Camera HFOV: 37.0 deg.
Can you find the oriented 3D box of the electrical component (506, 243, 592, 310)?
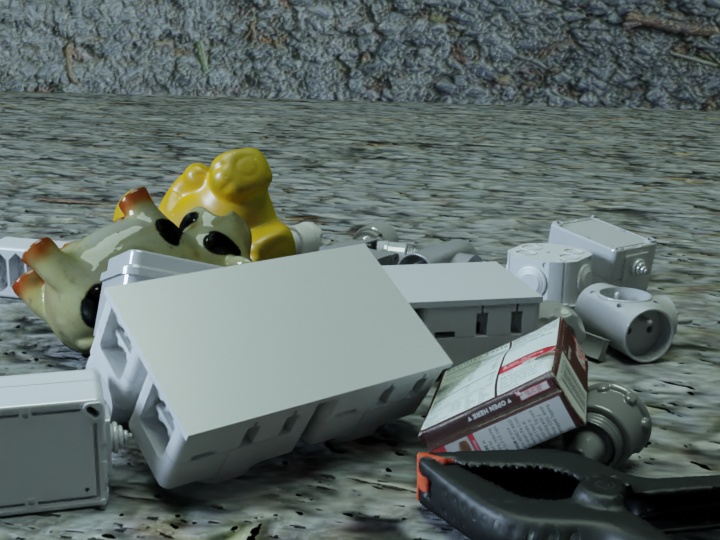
[{"bbox_3d":[0.167,0.008,0.952,0.080,0.051,0.080,1,14,0],"label":"electrical component"}]

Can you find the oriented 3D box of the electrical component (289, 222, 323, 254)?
[{"bbox_3d":[-0.069,-0.029,1.117,0.035,0.035,0.061,14,22,42],"label":"electrical component"}]

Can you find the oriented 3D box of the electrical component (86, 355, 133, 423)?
[{"bbox_3d":[-0.151,0.076,0.685,0.077,0.043,0.079,14,20,42],"label":"electrical component"}]

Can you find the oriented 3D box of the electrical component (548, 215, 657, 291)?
[{"bbox_3d":[0.228,-0.006,1.005,0.062,0.061,0.096,-10,26,-37],"label":"electrical component"}]

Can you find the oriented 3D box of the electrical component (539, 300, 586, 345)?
[{"bbox_3d":[0.144,0.043,0.830,0.043,0.043,0.062,-2,14,-12],"label":"electrical component"}]

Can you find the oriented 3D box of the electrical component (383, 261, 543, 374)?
[{"bbox_3d":[0.029,0.038,0.808,0.186,0.060,0.105,-2,15,-11],"label":"electrical component"}]

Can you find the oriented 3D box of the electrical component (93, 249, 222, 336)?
[{"bbox_3d":[-0.124,0.026,0.764,0.113,0.057,0.078,12,-11,-25],"label":"electrical component"}]

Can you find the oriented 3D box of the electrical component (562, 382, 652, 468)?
[{"bbox_3d":[0.137,0.097,0.624,0.048,0.048,0.062,10,25,33],"label":"electrical component"}]

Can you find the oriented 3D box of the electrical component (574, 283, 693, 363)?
[{"bbox_3d":[0.223,0.039,0.850,0.079,0.044,0.077,-3,15,-18],"label":"electrical component"}]

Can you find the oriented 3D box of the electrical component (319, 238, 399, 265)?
[{"bbox_3d":[0.000,0.000,0.994,0.064,0.042,0.081,13,20,35],"label":"electrical component"}]

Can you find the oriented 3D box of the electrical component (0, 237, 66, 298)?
[{"bbox_3d":[-0.286,-0.005,0.986,0.083,0.047,0.075,5,16,13],"label":"electrical component"}]

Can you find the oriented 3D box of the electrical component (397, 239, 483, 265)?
[{"bbox_3d":[0.087,0.002,0.984,0.079,0.044,0.077,11,18,36],"label":"electrical component"}]

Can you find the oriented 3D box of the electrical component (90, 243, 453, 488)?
[{"bbox_3d":[-0.053,0.054,0.647,0.186,0.060,0.105,-11,52,-38],"label":"electrical component"}]

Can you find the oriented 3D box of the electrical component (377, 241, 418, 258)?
[{"bbox_3d":[0.044,-0.009,1.048,0.061,0.035,0.035,6,15,6],"label":"electrical component"}]

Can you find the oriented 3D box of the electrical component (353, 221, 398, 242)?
[{"bbox_3d":[0.010,-0.024,1.091,0.040,0.040,0.078,6,16,21],"label":"electrical component"}]

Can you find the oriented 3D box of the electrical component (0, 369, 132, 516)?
[{"bbox_3d":[-0.174,0.092,0.588,0.096,0.061,0.061,-3,15,-16],"label":"electrical component"}]
